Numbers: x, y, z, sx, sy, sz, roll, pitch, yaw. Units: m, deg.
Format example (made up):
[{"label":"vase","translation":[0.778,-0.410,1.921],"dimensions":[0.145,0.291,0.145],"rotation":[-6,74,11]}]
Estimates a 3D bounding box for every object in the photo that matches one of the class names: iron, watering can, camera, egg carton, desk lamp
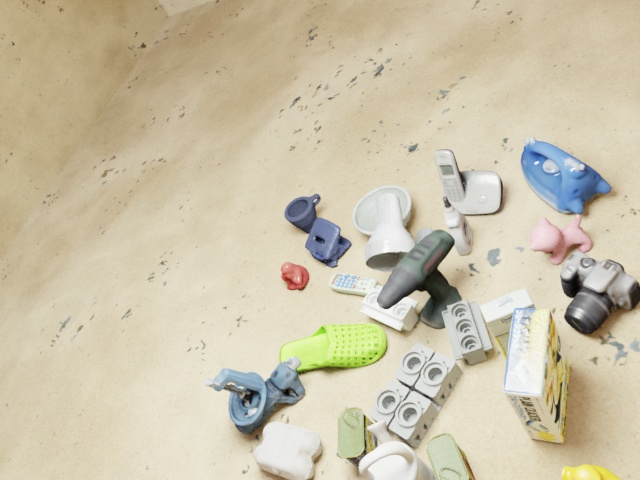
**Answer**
[{"label":"iron","translation":[0.537,-0.175,1.327],"dimensions":[0.118,0.142,0.257],"rotation":[-37,42,0]},{"label":"watering can","translation":[0.130,0.414,1.040],"dimensions":[0.101,0.195,0.172],"rotation":[-44,43,-7]},{"label":"camera","translation":[0.525,0.104,1.120],"dimensions":[0.137,0.101,0.142],"rotation":[-47,43,-11]},{"label":"egg carton","translation":[-0.069,0.454,1.231],"dimensions":[0.149,0.070,0.107],"rotation":[1,54,34]},{"label":"desk lamp","translation":[0.185,0.005,1.350],"dimensions":[0.117,0.214,0.203],"rotation":[-13,47,24]}]

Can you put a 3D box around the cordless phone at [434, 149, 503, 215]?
[{"label":"cordless phone","translation":[0.358,-0.148,1.390],"dimensions":[0.147,0.186,0.094],"rotation":[-1,53,33]}]

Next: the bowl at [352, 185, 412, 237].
[{"label":"bowl","translation":[0.175,-0.062,1.519],"dimensions":[0.167,0.075,0.167],"rotation":[-18,46,20]}]

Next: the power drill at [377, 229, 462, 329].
[{"label":"power drill","translation":[0.227,0.100,1.241],"dimensions":[0.075,0.209,0.230],"rotation":[19,66,43]}]

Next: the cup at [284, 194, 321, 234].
[{"label":"cup","translation":[-0.033,-0.073,1.652],"dimensions":[0.118,0.095,0.091],"rotation":[-39,42,-2]}]

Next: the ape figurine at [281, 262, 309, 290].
[{"label":"ape figurine","translation":[-0.074,0.091,1.537],"dimensions":[0.076,0.092,0.077],"rotation":[-40,42,-3]}]

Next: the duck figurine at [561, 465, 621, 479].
[{"label":"duck figurine","translation":[0.443,0.397,0.929],"dimensions":[0.104,0.086,0.077],"rotation":[5,57,36]}]

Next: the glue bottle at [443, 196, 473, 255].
[{"label":"glue bottle","translation":[0.315,-0.042,1.334],"dimensions":[0.037,0.174,0.078],"rotation":[-10,49,27]}]

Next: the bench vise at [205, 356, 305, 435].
[{"label":"bench vise","translation":[-0.150,0.321,1.289],"dimensions":[0.121,0.220,0.207],"rotation":[23,69,44]}]

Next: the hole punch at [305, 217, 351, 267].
[{"label":"hole punch","translation":[0.014,0.006,1.554],"dimensions":[0.108,0.091,0.101],"rotation":[27,71,45]}]

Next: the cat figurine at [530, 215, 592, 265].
[{"label":"cat figurine","translation":[0.504,-0.009,1.222],"dimensions":[0.127,0.118,0.067],"rotation":[-29,43,9]}]
